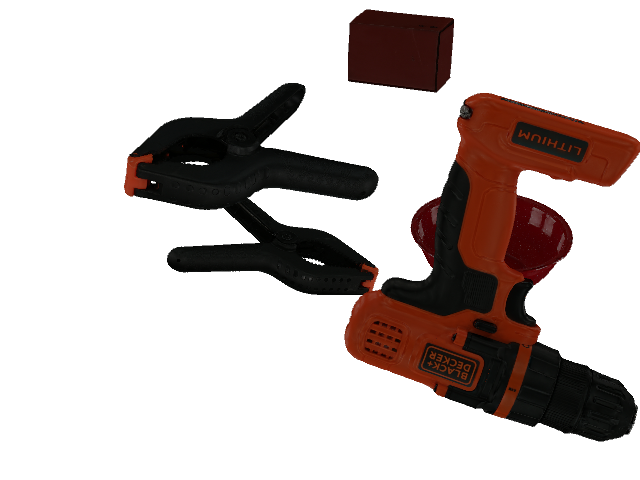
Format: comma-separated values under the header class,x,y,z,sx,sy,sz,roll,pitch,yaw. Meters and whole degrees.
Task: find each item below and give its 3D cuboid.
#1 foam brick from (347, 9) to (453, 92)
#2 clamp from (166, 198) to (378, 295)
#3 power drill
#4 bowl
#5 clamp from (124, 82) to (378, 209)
class,x,y,z,sx,sy,sz,roll,pitch,yaw
foam brick,0.066,-0.157,0.881,0.078,0.051,0.053,10,26,17
clamp,-0.047,0.014,1.098,0.210,0.036,0.164,22,34,9
power drill,0.124,0.017,0.643,0.184,0.188,0.057,19,11,4
bowl,0.171,0.010,1.084,0.162,0.055,0.162,0,32,0
clamp,-0.056,-0.066,0.739,0.171,0.039,0.120,-5,39,-24
